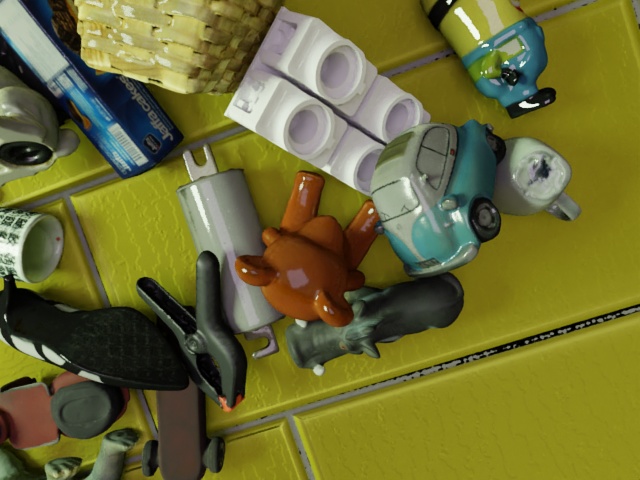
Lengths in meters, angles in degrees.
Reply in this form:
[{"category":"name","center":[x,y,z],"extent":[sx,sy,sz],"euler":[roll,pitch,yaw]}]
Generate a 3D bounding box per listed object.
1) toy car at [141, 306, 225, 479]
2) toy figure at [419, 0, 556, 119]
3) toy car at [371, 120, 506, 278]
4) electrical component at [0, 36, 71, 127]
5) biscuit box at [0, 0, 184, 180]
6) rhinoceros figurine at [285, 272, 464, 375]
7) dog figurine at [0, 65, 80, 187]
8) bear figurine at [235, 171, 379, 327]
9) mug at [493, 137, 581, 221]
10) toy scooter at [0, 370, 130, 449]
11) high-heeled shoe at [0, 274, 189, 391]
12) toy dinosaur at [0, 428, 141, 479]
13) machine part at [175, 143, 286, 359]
[{"category":"toy car","center":[-0.159,0.177,0.619],"extent":[0.089,0.053,0.202],"euler":[-4,86,1]},{"category":"toy figure","center":[0.170,-0.207,0.543],"extent":[0.089,0.082,0.180],"euler":[-27,95,5]},{"category":"toy car","center":[0.103,-0.053,0.499],"extent":[0.103,0.109,0.161],"euler":[31,64,-25]},{"category":"electrical component","center":[-0.331,-0.180,0.602],"extent":[0.134,0.058,0.114],"euler":[-18,92,7]},{"category":"biscuit box","center":[-0.233,-0.162,0.554],"extent":[0.059,0.063,0.202],"euler":[-16,119,38]},{"category":"rhinoceros figurine","center":[0.058,0.087,0.565],"extent":[0.190,0.112,0.073],"euler":[-17,96,-1]},{"category":"dog figurine","center":[-0.342,-0.165,0.538],"extent":[0.121,0.172,0.190],"euler":[-32,63,43]},{"category":"bear figurine","center":[-0.002,0.003,0.514],"extent":[0.120,0.196,0.132],"euler":[25,92,3]},{"category":"mug","center":[0.213,-0.055,0.539],"extent":[0.109,0.107,0.081],"euler":[45,99,2]},{"category":"toy scooter","center":[-0.307,0.187,0.611],"extent":[0.184,0.135,0.075],"euler":[-11,91,-13]},{"category":"high-heeled shoe","center":[-0.263,0.122,0.597],"extent":[0.249,0.086,0.145],"euler":[32,139,2]},{"category":"toy dinosaur","center":[-0.338,0.321,0.626],"extent":[0.405,0.131,0.192],"euler":[4,95,11]},{"category":"machine part","center":[-0.093,0.013,0.589],"extent":[0.079,0.079,0.243],"euler":[-19,93,7]}]
